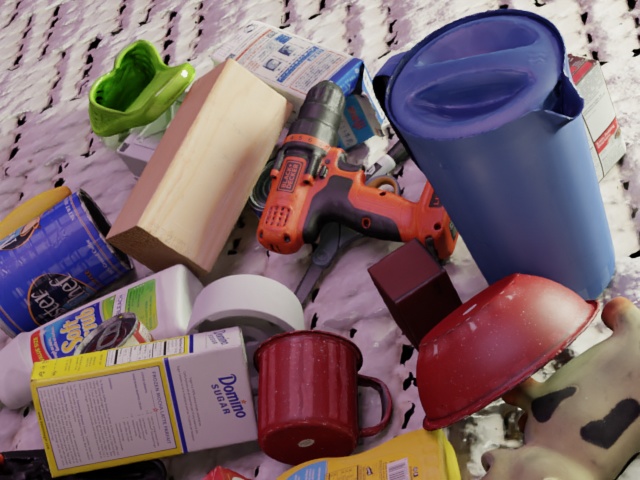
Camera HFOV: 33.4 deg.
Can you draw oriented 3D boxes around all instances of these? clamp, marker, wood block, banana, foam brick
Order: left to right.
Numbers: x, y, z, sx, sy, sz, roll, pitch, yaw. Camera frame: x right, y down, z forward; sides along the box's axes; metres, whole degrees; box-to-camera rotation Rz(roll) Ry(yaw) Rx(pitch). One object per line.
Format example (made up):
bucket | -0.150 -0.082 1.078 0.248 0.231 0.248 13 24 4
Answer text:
banana | -0.357 0.012 1.226 0.070 0.037 0.197 14 59 17
clamp | -0.253 0.216 0.920 0.164 0.036 0.210 -19 11 -41
wood block | -0.120 -0.068 1.086 0.091 0.090 0.206 -18 42 58
marker | 0.048 -0.059 1.066 0.121 0.020 0.020 -43 43 -12
foam brick | 0.085 0.049 0.902 0.053 0.078 0.051 -33 42 -5

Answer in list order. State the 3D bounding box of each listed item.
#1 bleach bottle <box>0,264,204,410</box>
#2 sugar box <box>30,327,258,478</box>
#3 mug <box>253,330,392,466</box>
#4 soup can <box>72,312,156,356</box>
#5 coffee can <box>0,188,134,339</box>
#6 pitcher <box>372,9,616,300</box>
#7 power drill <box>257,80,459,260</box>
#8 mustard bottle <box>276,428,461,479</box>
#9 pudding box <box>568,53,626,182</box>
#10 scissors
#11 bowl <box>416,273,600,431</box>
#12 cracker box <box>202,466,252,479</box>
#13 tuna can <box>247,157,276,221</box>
bleach bottle | -0.229 0.112 1.038 0.251 0.068 0.102 -22 44 14
sugar box | -0.144 0.134 0.889 0.176 0.093 0.048 -10 21 -6
mug | 0.002 0.134 0.874 0.117 0.093 0.081 8 51 -11
soup can | -0.162 0.123 0.946 0.068 0.102 0.068 -28 25 14
coffee can | -0.281 0.026 1.116 0.140 0.102 0.103 -33 42 -1
pitcher | 0.145 -0.051 0.836 0.145 0.242 0.149 -21 43 12
power drill | 0.047 -0.062 1.000 0.188 0.057 0.184 9 70 22
mustard bottle | 0.012 0.209 0.808 0.192 0.058 0.096 -18 43 15
pudding box | 0.216 -0.090 0.927 0.090 0.113 0.039 -46 40 -15
scissors | -0.007 0.001 1.026 0.201 0.016 0.096 -44 67 -12
bowl | 0.127 0.073 0.800 0.162 0.055 0.162 -37 -1 -1
cracker box | -0.103 0.290 0.747 0.214 0.072 0.164 -45 40 16
tuna can | -0.032 -0.050 1.093 0.086 0.033 0.086 -16 45 17
